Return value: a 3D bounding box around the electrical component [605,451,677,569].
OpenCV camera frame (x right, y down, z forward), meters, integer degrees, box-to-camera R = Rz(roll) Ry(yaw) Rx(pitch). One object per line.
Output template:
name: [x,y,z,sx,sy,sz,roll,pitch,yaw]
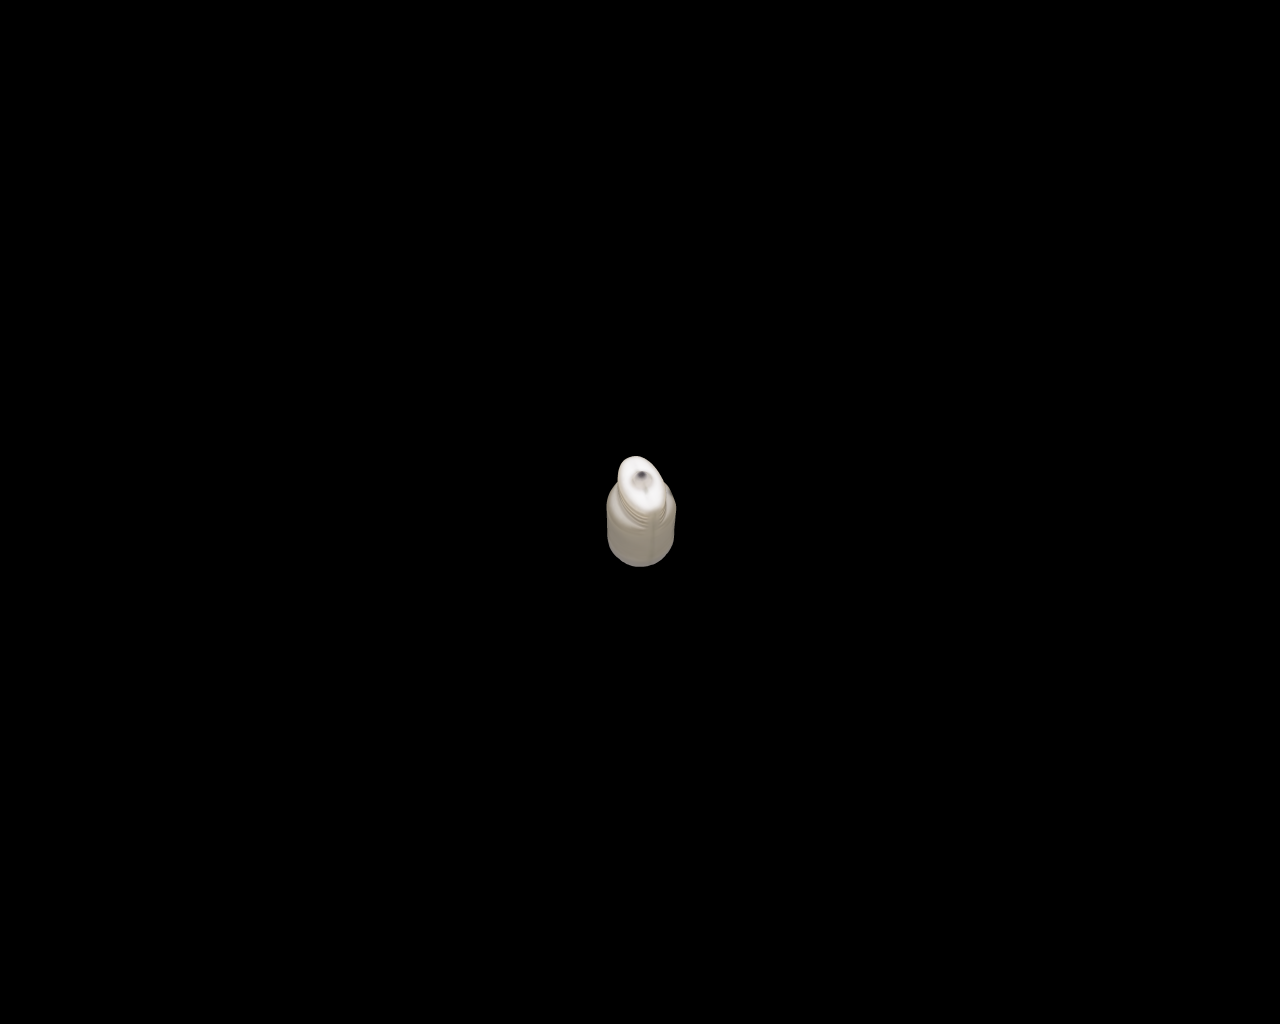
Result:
electrical component: [0.001,-0.003,0.650,0.043,0.043,0.080,0,-30,0]
